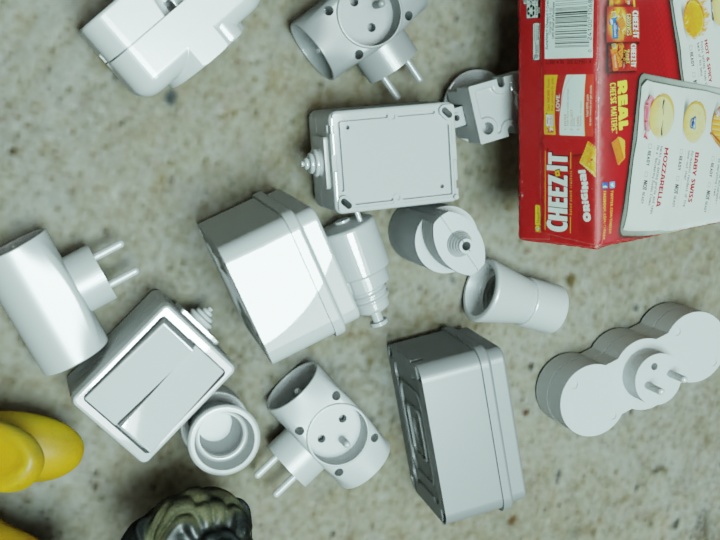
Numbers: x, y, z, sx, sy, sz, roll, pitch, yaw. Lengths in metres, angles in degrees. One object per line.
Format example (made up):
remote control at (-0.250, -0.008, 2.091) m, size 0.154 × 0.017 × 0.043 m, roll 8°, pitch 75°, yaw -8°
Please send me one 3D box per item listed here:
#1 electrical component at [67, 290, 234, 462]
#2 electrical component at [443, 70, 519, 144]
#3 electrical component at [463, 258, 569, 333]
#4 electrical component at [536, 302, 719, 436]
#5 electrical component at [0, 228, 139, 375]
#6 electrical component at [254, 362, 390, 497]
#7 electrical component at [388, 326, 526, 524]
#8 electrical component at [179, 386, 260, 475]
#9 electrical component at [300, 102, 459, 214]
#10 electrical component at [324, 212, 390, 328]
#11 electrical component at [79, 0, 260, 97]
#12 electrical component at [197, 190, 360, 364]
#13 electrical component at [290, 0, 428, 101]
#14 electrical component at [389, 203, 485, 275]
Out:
electrical component at (-0.123, 0.060, 0.656) m, size 0.096 × 0.061 × 0.061 m, roll -46°, pitch 109°, yaw -6°
electrical component at (0.083, -0.106, 0.698) m, size 0.066 × 0.055 × 0.048 m, roll -18°, pitch 104°, yaw -15°
electrical component at (0.109, 0.021, 0.737) m, size 0.065 × 0.044 × 0.044 m, roll 15°, pitch 94°, yaw -25°
electrical component at (0.200, 0.073, 0.756) m, size 0.138 × 0.074 × 0.052 m, roll -25°, pitch 106°, yaw -13°
electrical component at (-0.172, 0.010, 0.641) m, size 0.079 × 0.043 × 0.077 m, roll -29°, pitch 106°, yaw -11°
electrical component at (-0.033, 0.114, 0.703) m, size 0.079 × 0.044 × 0.077 m, roll -43°, pitch 109°, yaw -7°
electrical component at (0.064, 0.100, 0.715) m, size 0.057 × 0.078 × 0.113 m, roll -13°, pitch 103°, yaw -13°
electrical component at (-0.090, 0.099, 0.676) m, size 0.045 × 0.055 × 0.045 m, roll -3°, pitch 100°, yaw -17°
electrical component at (0.007, -0.072, 0.677) m, size 0.096 × 0.061 × 0.061 m, roll -7°, pitch 101°, yaw -17°
electrical component at (0.000, 0.000, 0.697) m, size 0.040 × 0.040 × 0.078 m, roll -24°, pitch 106°, yaw -13°
electrical component at (-0.108, -0.147, 0.631) m, size 0.095 × 0.054 × 0.059 m, roll -43°, pitch 109°, yaw -7°
electrical component at (-0.050, 0.000, 0.642) m, size 0.057 × 0.113 × 0.078 m, roll -26°, pitch 106°, yaw -9°
electrical component at (0.010, -0.144, 0.674) m, size 0.077 × 0.044 × 0.079 m, roll -39°, pitch 108°, yaw -8°
electrical component at (0.052, -0.021, 0.689) m, size 0.043 × 0.081 × 0.043 m, roll -3°, pitch 100°, yaw -18°
